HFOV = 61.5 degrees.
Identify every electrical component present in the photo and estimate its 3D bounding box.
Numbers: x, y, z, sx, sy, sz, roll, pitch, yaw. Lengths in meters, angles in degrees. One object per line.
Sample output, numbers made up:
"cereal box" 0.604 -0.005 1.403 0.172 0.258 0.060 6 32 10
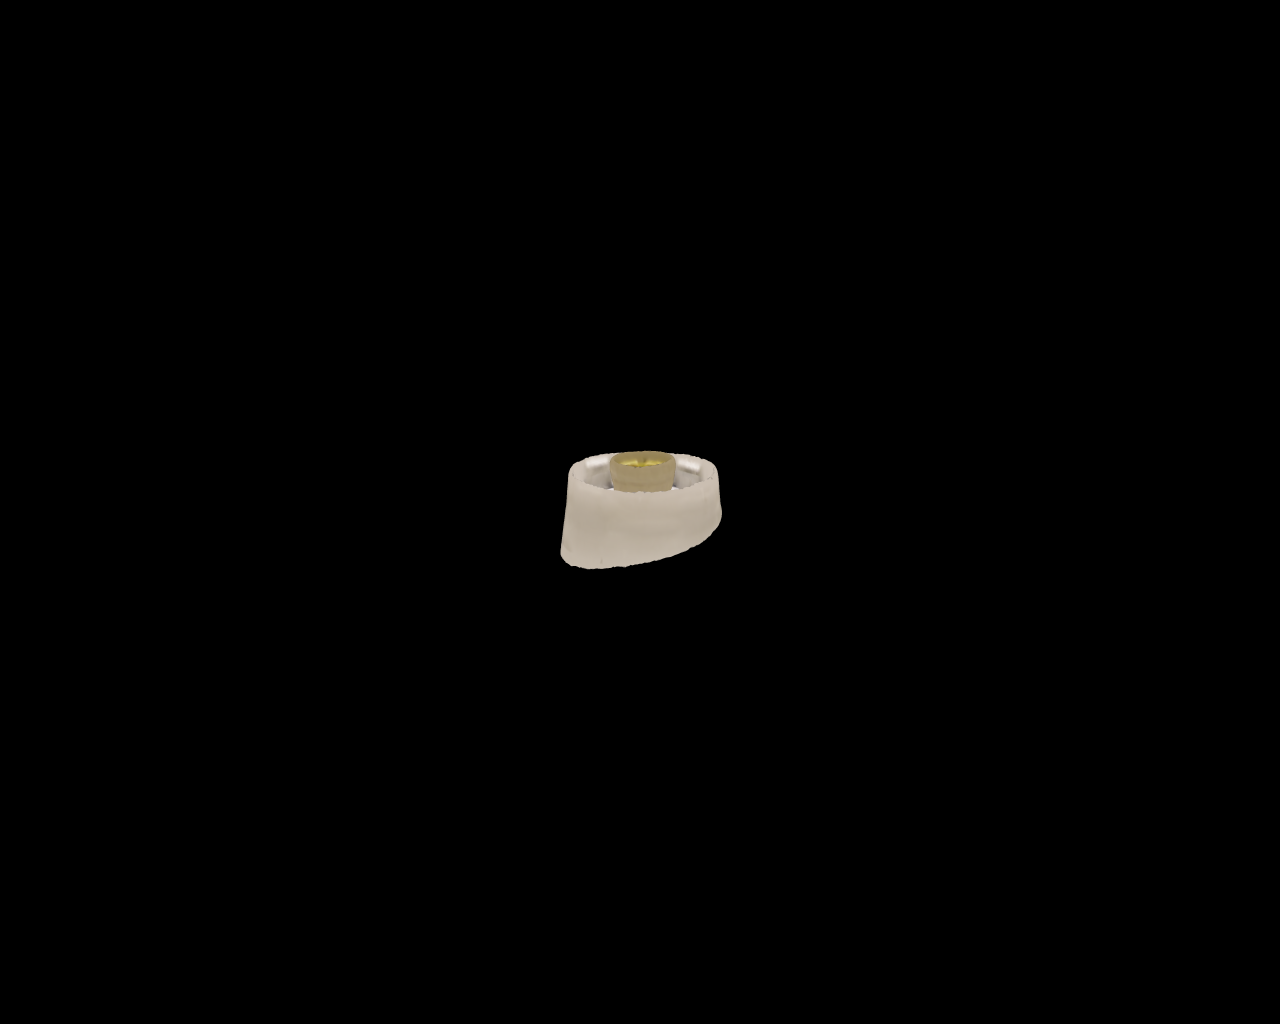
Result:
"electrical component" 0.001 -0.003 0.650 0.099 0.064 0.099 0 18 0
